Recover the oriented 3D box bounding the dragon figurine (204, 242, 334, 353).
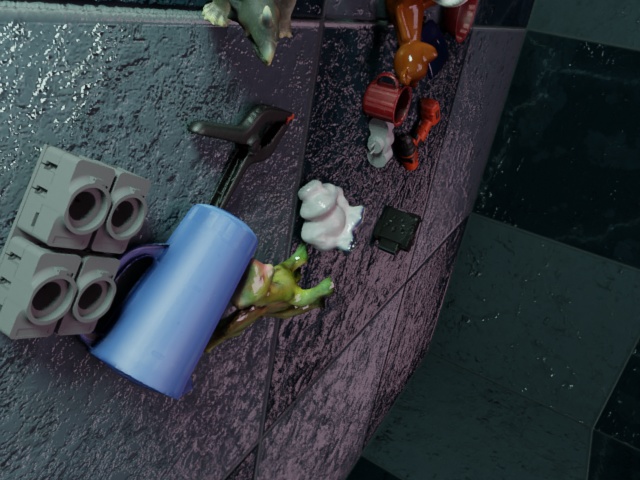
[{"bbox_3d":[-0.115,0.125,0.926,0.245,0.124,0.402,-25,160,-26],"label":"dragon figurine"}]

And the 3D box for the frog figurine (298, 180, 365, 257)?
[{"bbox_3d":[0.003,-0.054,1.065,0.158,0.124,0.138,33,88,-30],"label":"frog figurine"}]

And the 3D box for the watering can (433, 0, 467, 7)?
[{"bbox_3d":[0.170,-0.536,0.837,0.104,0.227,0.341,-45,151,-8],"label":"watering can"}]
